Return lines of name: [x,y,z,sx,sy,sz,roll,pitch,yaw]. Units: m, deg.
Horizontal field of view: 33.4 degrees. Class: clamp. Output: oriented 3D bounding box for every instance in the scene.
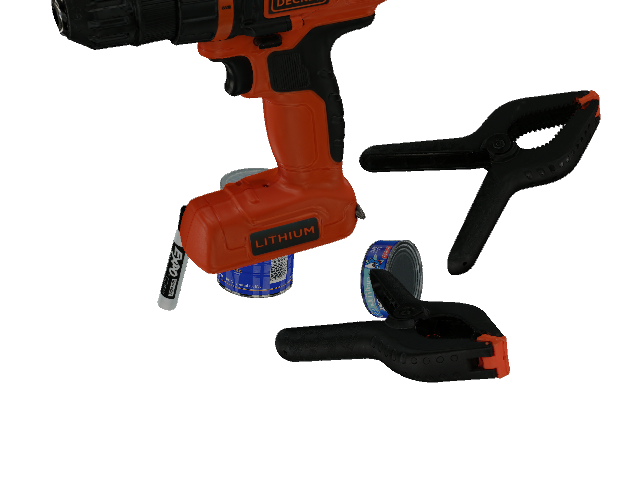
clamp: [0.156,-0.062,0.918,0.210,0.165,0.036,-24,-40,-3]
clamp: [0.052,0.068,0.752,0.120,0.039,0.172,-33,28,-27]

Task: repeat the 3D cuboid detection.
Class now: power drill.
power drill: [-0.044,-0.074,0.578,0.184,0.188,0.057,-14,39,-19]

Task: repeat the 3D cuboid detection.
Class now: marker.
marker: [-0.135,0.016,1.020,0.020,0.121,0.020,13,34,-9]

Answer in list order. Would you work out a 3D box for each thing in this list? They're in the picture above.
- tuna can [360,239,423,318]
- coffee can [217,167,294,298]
tuna can: [0.077,0.041,1.145,0.034,0.086,0.086,2,1,31]
coffee can: [-0.082,-0.011,1.390,0.103,0.140,0.103,4,27,-2]
